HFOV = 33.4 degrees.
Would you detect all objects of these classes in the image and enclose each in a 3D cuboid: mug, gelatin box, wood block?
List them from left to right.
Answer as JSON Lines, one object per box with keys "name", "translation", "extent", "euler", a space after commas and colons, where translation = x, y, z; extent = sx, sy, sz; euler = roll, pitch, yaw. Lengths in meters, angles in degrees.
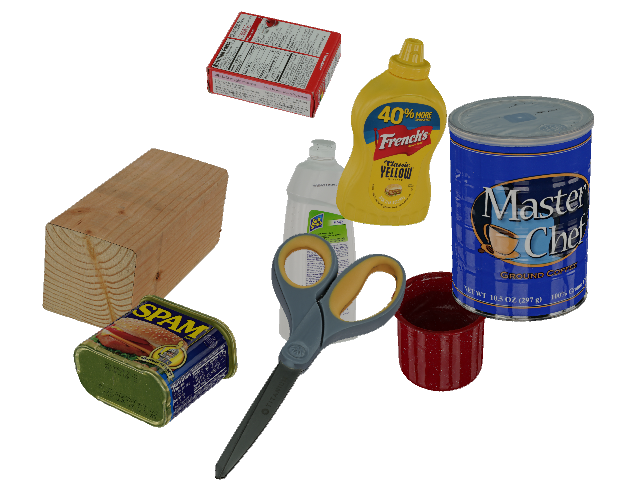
{"name": "wood block", "translation": [-0.173, -0.006, 1.028], "extent": [0.090, 0.091, 0.205], "euler": [17, 28, 12]}
{"name": "gelatin box", "translation": [-0.036, -0.138, 0.836], "extent": [0.089, 0.073, 0.030], "euler": [14, -38, 10]}
{"name": "mug", "translation": [0.118, 0.082, 1.031], "extent": [0.093, 0.081, 0.117], "euler": [7, 38, 15]}

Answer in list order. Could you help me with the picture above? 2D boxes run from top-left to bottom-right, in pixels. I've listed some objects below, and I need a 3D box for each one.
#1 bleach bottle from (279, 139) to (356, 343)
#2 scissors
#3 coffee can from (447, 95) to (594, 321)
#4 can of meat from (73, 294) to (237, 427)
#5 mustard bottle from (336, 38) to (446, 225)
{"name": "bleach bottle", "translation": [0.003, 0.001, 1.309], "extent": [0.102, 0.251, 0.068], "euler": [-7, 20, -31]}
{"name": "scissors", "translation": [-0.025, 0.056, 0.653], "extent": [0.096, 0.016, 0.201], "euler": [35, 49, 23]}
{"name": "coffee can", "translation": [0.147, -0.025, 0.788], "extent": [0.103, 0.140, 0.103], "euler": [-4, 23, 1]}
{"name": "can of meat", "translation": [-0.132, 0.095, 0.849], "extent": [0.102, 0.057, 0.083], "euler": [18, 34, 29]}
{"name": "mustard bottle", "translation": [0.077, -0.110, 1.080], "extent": [0.096, 0.192, 0.058], "euler": [3, 27, -13]}
